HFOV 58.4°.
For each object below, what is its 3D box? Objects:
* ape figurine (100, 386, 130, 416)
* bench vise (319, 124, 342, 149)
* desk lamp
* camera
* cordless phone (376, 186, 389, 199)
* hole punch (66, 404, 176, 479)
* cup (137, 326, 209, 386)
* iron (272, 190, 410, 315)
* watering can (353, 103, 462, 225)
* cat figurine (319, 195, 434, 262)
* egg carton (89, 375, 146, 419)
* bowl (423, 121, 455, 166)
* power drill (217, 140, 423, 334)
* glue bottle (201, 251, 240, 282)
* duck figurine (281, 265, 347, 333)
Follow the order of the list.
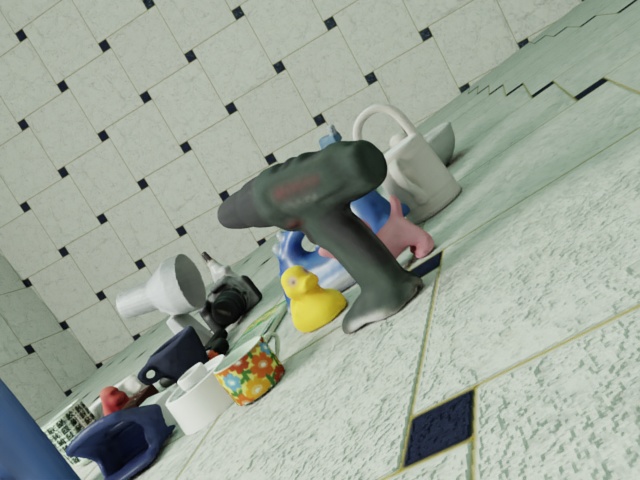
[{"bbox_3d":[-0.359,0.303,1.029,0.076,0.092,0.078,-35,7,25],"label":"ape figurine"},{"bbox_3d":[0.047,-0.127,1.236,0.207,0.220,0.122,-34,8,31],"label":"bench vise"},{"bbox_3d":[-0.305,0.160,1.184,0.203,0.213,0.118,-36,7,13],"label":"desk lamp"},{"bbox_3d":[-0.222,0.148,1.320,0.143,0.101,0.137,-37,7,10],"label":"camera"},{"bbox_3d":[0.097,-0.121,1.072,0.147,0.185,0.094,-38,7,1],"label":"cordless phone"},{"bbox_3d":[-0.270,0.269,0.778,0.108,0.091,0.101,-37,7,11],"label":"hole punch"},{"bbox_3d":[-0.225,0.211,0.928,0.118,0.095,0.091,-43,8,-35],"label":"cup"},{"bbox_3d":[0.008,0.003,0.888,0.258,0.141,0.119,-35,7,22],"label":"iron"},{"bbox_3d":[0.129,-0.130,0.922,0.101,0.194,0.173,-38,7,1],"label":"watering can"},{"bbox_3d":[0.064,-0.003,0.737,0.128,0.118,0.067,-38,7,0],"label":"cat figurine"},{"bbox_3d":[-0.408,0.337,1.156,0.150,0.069,0.107,-34,8,32],"label":"egg carton"},{"bbox_3d":[0.229,-0.176,1.226,0.167,0.075,0.167,-37,7,5],"label":"bowl"},{"bbox_3d":[0.006,-0.002,0.642,0.229,0.208,0.076,-32,9,40],"label":"power drill"},{"bbox_3d":[-0.234,0.097,1.417,0.078,0.173,0.037,-34,8,29],"label":"glue bottle"},{"bbox_3d":[-0.020,0.075,0.793,0.078,0.086,0.104,-42,7,-28],"label":"duck figurine"}]
